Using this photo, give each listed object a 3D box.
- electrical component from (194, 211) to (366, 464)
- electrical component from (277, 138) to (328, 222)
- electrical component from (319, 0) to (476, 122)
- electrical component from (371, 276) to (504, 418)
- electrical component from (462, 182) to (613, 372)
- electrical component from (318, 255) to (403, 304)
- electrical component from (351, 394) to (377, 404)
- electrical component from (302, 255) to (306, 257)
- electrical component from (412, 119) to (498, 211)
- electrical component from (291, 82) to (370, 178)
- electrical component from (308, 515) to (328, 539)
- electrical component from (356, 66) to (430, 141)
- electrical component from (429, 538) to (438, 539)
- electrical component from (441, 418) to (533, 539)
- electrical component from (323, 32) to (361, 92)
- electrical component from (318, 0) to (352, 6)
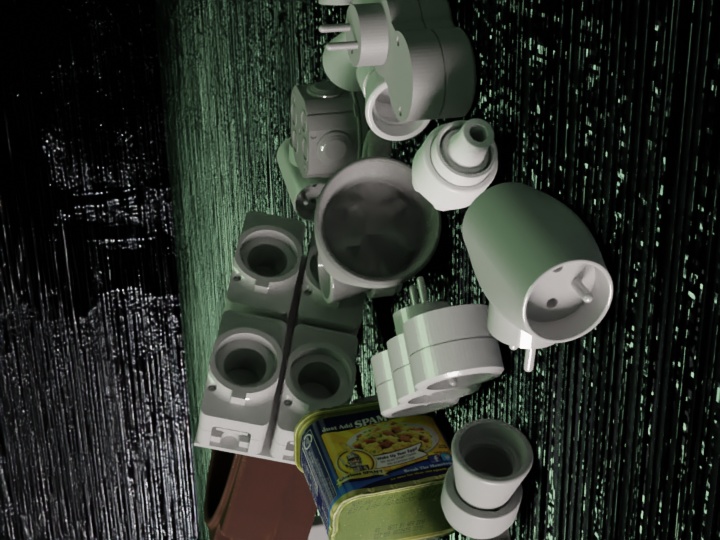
[{"bbox_3d":[-0.054,0.048,0.825,0.060,0.105,0.186,108,172,-53],"label":"electrical component"},{"bbox_3d":[-0.046,-0.098,0.966,0.077,0.043,0.079,-112,21,-46],"label":"electrical component"},{"bbox_3d":[0.013,-0.142,0.645,0.052,0.074,0.138,98,160,-45],"label":"electrical component"},{"bbox_3d":[0.042,0.041,0.659,0.138,0.052,0.073,124,137,-69],"label":"electrical component"},{"bbox_3d":[0.080,0.010,0.509,0.077,0.043,0.079,-118,25,-55],"label":"electrical component"},{"bbox_3d":[0.000,0.000,0.802,0.045,0.055,0.045,173,90,-76],"label":"electrical component"},{"bbox_3d":[0.021,0.116,0.789,0.055,0.047,0.055,173,90,-76],"label":"electrical component"},{"bbox_3d":[-0.044,0.024,0.942,0.051,0.080,0.080,153,109,-69],"label":"electrical component"},{"bbox_3d":[0.054,-0.061,0.581,0.062,0.043,0.043,124,137,-67],"label":"electrical component"},{"bbox_3d":[-0.024,-0.111,0.854,0.080,0.051,0.080,174,90,-76],"label":"electrical component"},{"bbox_3d":[-0.021,0.290,1.006,0.079,0.063,0.121,168,95,-76],"label":"electrical component"},{"bbox_3d":[0.020,-0.118,0.702,0.065,0.044,0.044,-108,17,-55],"label":"electrical component"},{"bbox_3d":[0.034,0.165,0.776,0.078,0.040,0.040,-121,28,-60],"label":"electrical component"},{"bbox_3d":[0.070,0.117,0.599,0.045,0.045,0.055,-111,19,-45],"label":"electrical component"},{"bbox_3d":[0.003,-0.157,0.749,0.065,0.044,0.044,140,122,-68],"label":"electrical component"},{"bbox_3d":[-0.004,-0.221,0.737,0.079,0.044,0.077,-131,37,-67],"label":"electrical component"}]
